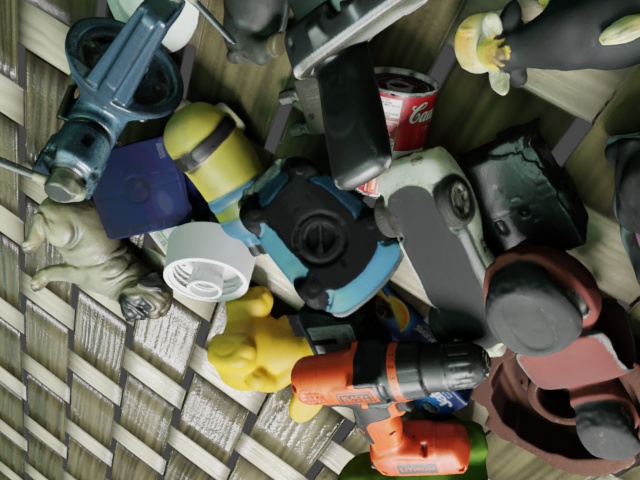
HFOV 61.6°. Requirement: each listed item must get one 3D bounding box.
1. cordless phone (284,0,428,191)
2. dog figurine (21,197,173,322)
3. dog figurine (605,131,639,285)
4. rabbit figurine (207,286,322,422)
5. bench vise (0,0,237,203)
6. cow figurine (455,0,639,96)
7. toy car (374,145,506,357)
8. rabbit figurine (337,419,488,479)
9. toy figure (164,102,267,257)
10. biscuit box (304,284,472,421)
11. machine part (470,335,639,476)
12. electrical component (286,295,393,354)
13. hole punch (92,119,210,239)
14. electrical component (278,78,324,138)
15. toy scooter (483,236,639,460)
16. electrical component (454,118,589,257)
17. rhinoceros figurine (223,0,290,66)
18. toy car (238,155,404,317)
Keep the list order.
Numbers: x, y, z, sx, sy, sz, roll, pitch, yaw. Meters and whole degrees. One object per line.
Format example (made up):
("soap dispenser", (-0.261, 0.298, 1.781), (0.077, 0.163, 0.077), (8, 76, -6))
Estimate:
("cordless phone", (0.046, -0.137, 0.394), (0.147, 0.184, 0.088), (-25, 147, 29))
("dog figurine", (-0.293, 0.018, 0.756), (0.191, 0.121, 0.172), (14, 128, 5))
("dog figurine", (0.273, 0.026, 0.376), (0.109, 0.191, 0.219), (-8, 98, 27))
("rabbit figurine", (-0.033, 0.148, 0.664), (0.173, 0.122, 0.162), (-6, 119, 12))
("bench vise", (-0.195, -0.150, 0.511), (0.128, 0.224, 0.240), (39, 132, -19))
("cow figurine", (0.172, -0.144, 0.377), (0.167, 0.098, 0.068), (-7, 120, 33))
("toy car", (0.113, 0.017, 0.460), (0.074, 0.056, 0.201), (-14, 113, 41))
("rabbit figurine", (0.104, 0.275, 0.641), (0.170, 0.159, 0.121), (-3, 76, 0))
("toy figure", (-0.095, -0.065, 0.583), (0.082, 0.089, 0.180), (-23, 102, 22))
("biscuit box", (0.081, 0.110, 0.604), (0.203, 0.059, 0.063), (42, 129, 1))
("machine part", (0.244, 0.148, 0.537), (0.180, 0.056, 0.179), (14, 123, 23))
("electrical component", (0.009, 0.093, 0.566), (0.119, 0.048, 0.074), (-8, 112, 30))
("hole punch", (-0.207, -0.065, 0.641), (0.116, 0.092, 0.142), (-6, 103, 32))
("electrical component", (0.004, -0.133, 0.529), (0.094, 0.021, 0.063), (-5, 115, 32))
("toy scooter", (0.198, 0.064, 0.424), (0.075, 0.135, 0.183), (-26, 105, 40))
("electrical component", (0.166, -0.024, 0.478), (0.115, 0.058, 0.134), (-24, 104, 40))
("rhinoceros figurine", (-0.057, -0.250, 0.468), (0.112, 0.073, 0.190), (20, 128, 32))
("toy car", (-0.001, -0.002, 0.533), (0.162, 0.103, 0.109), (42, 86, 12))
